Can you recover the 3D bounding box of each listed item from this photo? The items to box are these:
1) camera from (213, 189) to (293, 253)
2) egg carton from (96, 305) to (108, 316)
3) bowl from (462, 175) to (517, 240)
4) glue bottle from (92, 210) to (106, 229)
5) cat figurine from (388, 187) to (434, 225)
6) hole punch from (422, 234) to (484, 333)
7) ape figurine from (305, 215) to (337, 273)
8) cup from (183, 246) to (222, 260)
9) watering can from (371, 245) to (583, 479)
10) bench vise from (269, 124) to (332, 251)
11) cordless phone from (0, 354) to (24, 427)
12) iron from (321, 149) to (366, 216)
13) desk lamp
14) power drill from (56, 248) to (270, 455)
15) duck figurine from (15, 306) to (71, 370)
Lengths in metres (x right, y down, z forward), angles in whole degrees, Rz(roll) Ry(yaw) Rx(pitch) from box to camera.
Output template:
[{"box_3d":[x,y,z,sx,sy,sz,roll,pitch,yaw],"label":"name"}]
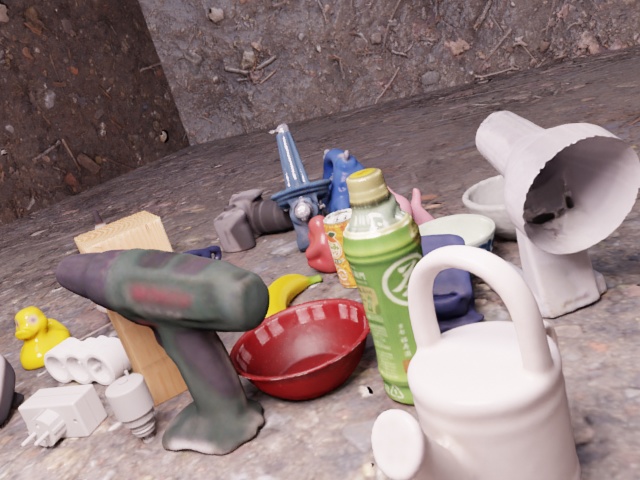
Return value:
[{"box_3d":[-0.129,-0.050,1.182,0.136,0.101,0.143,-7,20,28],"label":"camera"},{"box_3d":[-0.306,0.095,0.957,0.149,0.069,0.107,2,25,44],"label":"egg carton"},{"box_3d":[0.295,-0.046,0.829,0.167,0.075,0.167,-15,18,5],"label":"bowl"},{"box_3d":[-0.390,0.025,1.073,0.037,0.173,0.078,-18,18,-5],"label":"glue bottle"},{"box_3d":[0.126,-0.037,0.885,0.067,0.118,0.128,1,25,43],"label":"cat figurine"},{"box_3d":[0.126,0.051,0.666,0.108,0.091,0.101,-12,19,15],"label":"hole punch"},{"box_3d":[0.008,0.003,0.913,0.078,0.092,0.076,-24,19,-20],"label":"ape figurine"},{"box_3d":[-0.191,0.068,0.894,0.091,0.095,0.118,1,25,43],"label":"cup"},{"box_3d":[0.106,0.098,0.375,0.100,0.194,0.173,-6,21,29],"label":"watering can"},{"box_3d":[-0.029,-0.104,1.056,0.122,0.220,0.207,-22,19,-15],"label":"bench vise"},{"box_3d":[-0.480,0.162,0.725,0.147,0.185,0.094,-15,18,6],"label":"cordless phone"},{"box_3d":[0.042,-0.131,1.204,0.119,0.141,0.257,-20,18,-10],"label":"iron"},{"box_3d":[0.232,-0.027,0.604,0.118,0.214,0.203,-18,18,-4],"label":"desk lamp"},{"box_3d":[-0.142,0.102,0.562,0.228,0.209,0.076,-7,20,27],"label":"power drill"},{"box_3d":[-0.447,0.145,0.909,0.077,0.086,0.104,-16,18,2],"label":"duck figurine"}]
